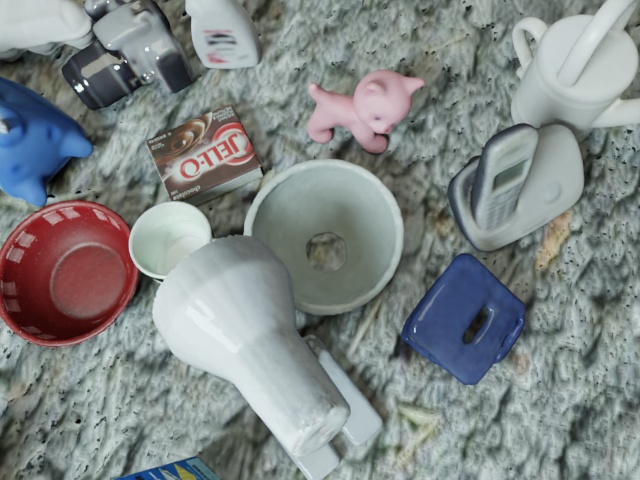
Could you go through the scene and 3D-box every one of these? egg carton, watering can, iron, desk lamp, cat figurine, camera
[{"bbox_3d":[-0.362,-0.288,0.728,0.150,0.069,0.107,-11,73,1],"label":"egg carton"},{"bbox_3d":[0.277,-0.177,0.589,0.172,0.194,0.101,21,76,10],"label":"watering can"},{"bbox_3d":[-0.395,-0.156,0.654,0.258,0.141,0.119,35,79,13],"label":"iron"},{"bbox_3d":[-0.036,0.113,0.513,0.118,0.213,0.203,-40,75,-8],"label":"desk lamp"},{"bbox_3d":[0.048,-0.153,0.636,0.127,0.118,0.067,10,75,7],"label":"cat figurine"},{"bbox_3d":[-0.246,-0.233,0.688,0.137,0.101,0.143,-35,74,-6],"label":"camera"}]

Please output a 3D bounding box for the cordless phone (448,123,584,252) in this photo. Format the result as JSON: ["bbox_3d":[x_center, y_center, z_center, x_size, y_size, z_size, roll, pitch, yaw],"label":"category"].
[{"bbox_3d":[0.206,-0.070,0.567,0.147,0.185,0.094,-31,74,-5],"label":"cordless phone"}]

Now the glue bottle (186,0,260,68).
[{"bbox_3d":[-0.117,-0.257,0.649,0.078,0.173,0.037,-4,73,3],"label":"glue bottle"}]

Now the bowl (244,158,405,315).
[{"bbox_3d":[0.006,0.002,0.616,0.167,0.075,0.167,-1,74,4],"label":"bowl"}]

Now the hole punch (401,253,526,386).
[{"bbox_3d":[0.148,0.080,0.575,0.101,0.091,0.109,35,79,13],"label":"hole punch"}]
